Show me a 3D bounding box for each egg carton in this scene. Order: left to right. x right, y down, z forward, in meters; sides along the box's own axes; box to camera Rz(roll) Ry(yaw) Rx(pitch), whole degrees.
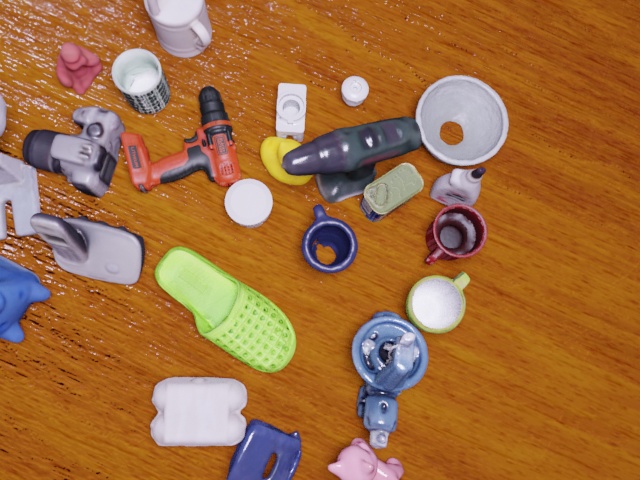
[{"bbox_3d":[-0.192,0.274,0.916,0.150,0.069,0.107,0,80,-4],"label":"egg carton"}]

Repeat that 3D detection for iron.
[{"bbox_3d":[-0.569,0.060,0.889,0.258,0.141,0.119,27,79,1],"label":"iron"}]

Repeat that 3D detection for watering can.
[{"bbox_3d":[-0.251,-0.405,0.970,0.173,0.194,0.101,26,79,1],"label":"watering can"}]

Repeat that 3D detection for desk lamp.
[{"bbox_3d":[-0.526,-0.120,0.888,0.118,0.213,0.203,-11,81,-6],"label":"desk lamp"}]

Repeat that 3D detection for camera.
[{"bbox_3d":[-0.417,-0.160,0.960,0.137,0.100,0.143,13,79,-2],"label":"camera"}]

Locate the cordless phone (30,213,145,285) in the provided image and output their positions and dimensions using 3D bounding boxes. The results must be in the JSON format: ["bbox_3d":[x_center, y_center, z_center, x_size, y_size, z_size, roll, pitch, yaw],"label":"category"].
[{"bbox_3d":[-0.358,0.008,0.892,0.147,0.185,0.094,10,79,-2],"label":"cordless phone"}]

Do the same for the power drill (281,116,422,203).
[{"bbox_3d":[0.046,-0.127,0.935,0.230,0.208,0.075,-21,82,-7],"label":"power drill"}]

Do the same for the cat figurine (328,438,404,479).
[{"bbox_3d":[0.076,0.361,0.896,0.128,0.117,0.067,28,79,1],"label":"cat figurine"}]

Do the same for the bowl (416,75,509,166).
[{"bbox_3d":[0.247,-0.204,1.033,0.167,0.074,0.167,1,80,-4],"label":"bowl"}]

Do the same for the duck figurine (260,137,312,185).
[{"bbox_3d":[-0.056,-0.147,0.993,0.104,0.086,0.077,37,79,3],"label":"duck figurine"}]

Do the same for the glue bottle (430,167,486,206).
[{"bbox_3d":[0.242,-0.094,0.962,0.078,0.173,0.037,17,79,-1],"label":"glue bottle"}]

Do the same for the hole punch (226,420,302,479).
[{"bbox_3d":[-0.085,0.346,0.900,0.101,0.091,0.109,24,79,0],"label":"hole punch"}]

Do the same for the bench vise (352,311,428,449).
[{"bbox_3d":[0.117,0.210,0.875,0.121,0.219,0.207,-9,80,-6],"label":"bench vise"}]

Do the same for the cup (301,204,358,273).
[{"bbox_3d":[0.009,0.003,0.967,0.092,0.095,0.118,-17,81,-7],"label":"cup"}]

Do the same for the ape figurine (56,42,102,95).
[{"bbox_3d":[-0.423,-0.308,0.991,0.078,0.092,0.076,-16,81,-7],"label":"ape figurine"}]
